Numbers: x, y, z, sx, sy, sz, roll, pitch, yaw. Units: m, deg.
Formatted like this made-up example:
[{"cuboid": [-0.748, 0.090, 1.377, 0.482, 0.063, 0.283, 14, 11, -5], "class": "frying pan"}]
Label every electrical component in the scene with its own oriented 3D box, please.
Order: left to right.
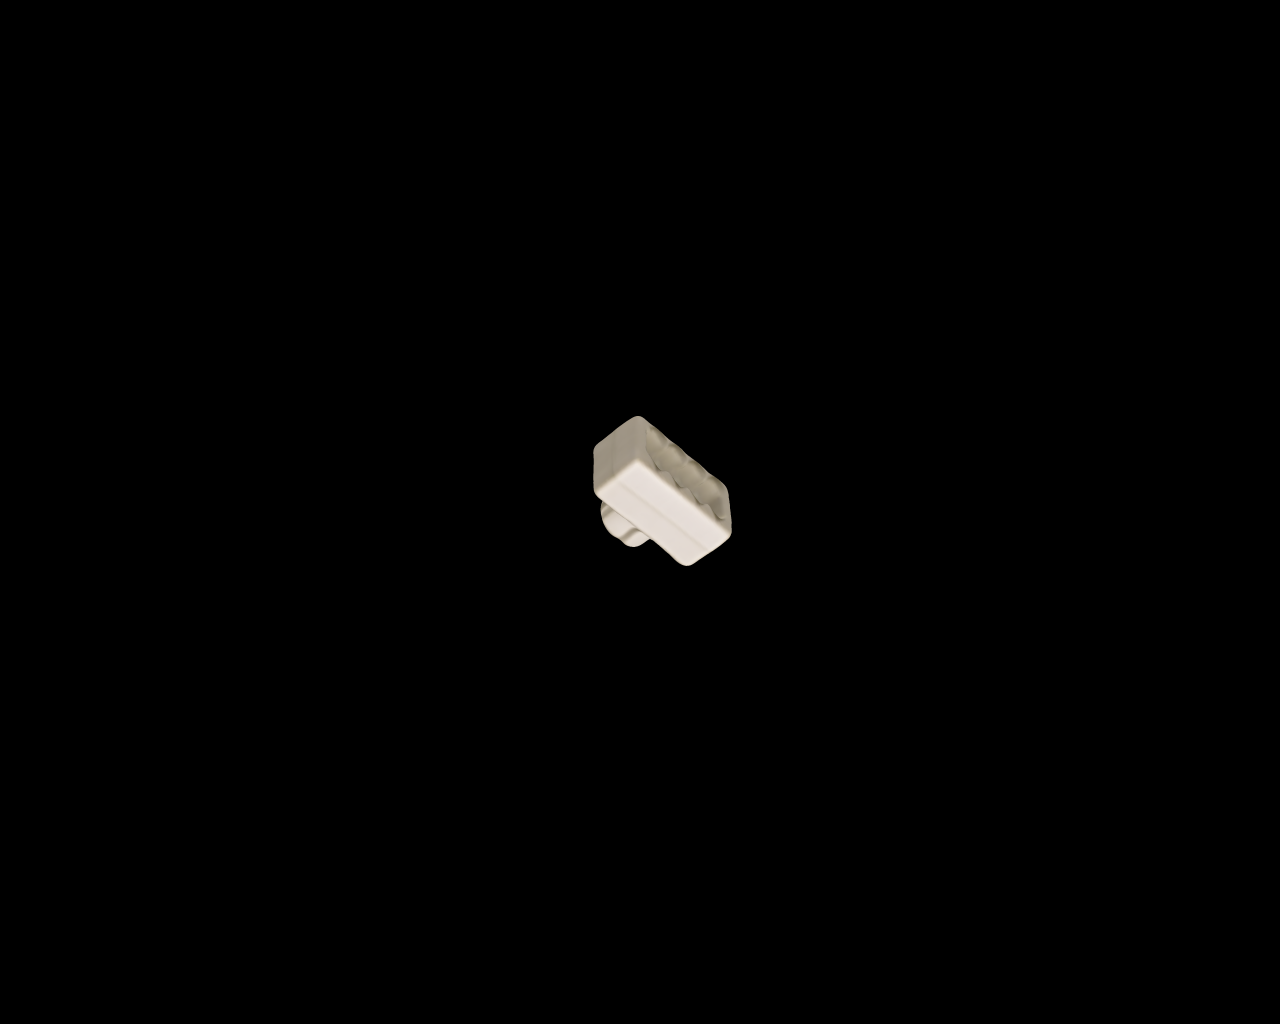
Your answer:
[{"cuboid": [0.001, -0.003, 0.650, 0.075, 0.047, 0.083, -36, -58, 27], "class": "electrical component"}]
